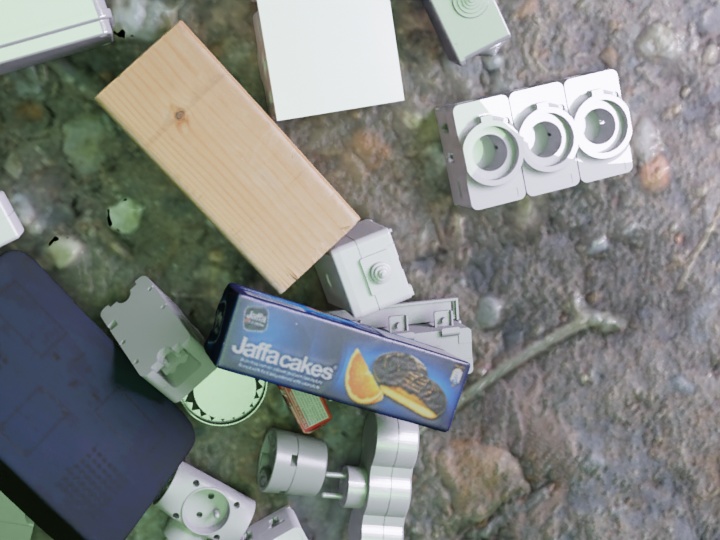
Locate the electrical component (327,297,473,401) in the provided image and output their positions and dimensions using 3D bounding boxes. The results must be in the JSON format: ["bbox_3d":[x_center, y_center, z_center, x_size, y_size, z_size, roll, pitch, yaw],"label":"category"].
[{"bbox_3d":[0.032,0.070,0.929,0.121,0.063,0.078,-6,99,-12],"label":"electrical component"}]

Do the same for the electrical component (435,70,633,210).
[{"bbox_3d":[0.152,-0.113,0.930,0.150,0.062,0.089,-14,101,-10],"label":"electrical component"}]

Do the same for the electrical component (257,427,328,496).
[{"bbox_3d":[-0.058,0.167,0.928,0.047,0.055,0.055,13,95,-18],"label":"electrical component"}]

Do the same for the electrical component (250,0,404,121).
[{"bbox_3d":[-0.035,-0.222,0.873,0.105,0.060,0.186,-11,100,-11],"label":"electrical component"}]

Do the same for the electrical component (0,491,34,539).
[{"bbox_3d":[-0.297,0.206,0.882,0.056,0.050,0.089,14,95,-14],"label":"electrical component"}]

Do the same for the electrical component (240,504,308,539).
[{"bbox_3d":[-0.063,0.298,0.942,0.089,0.062,0.150,-28,103,-7],"label":"electrical component"}]

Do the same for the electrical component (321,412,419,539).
[{"bbox_3d":[0.003,0.191,0.946,0.074,0.052,0.138,7,97,-13],"label":"electrical component"}]

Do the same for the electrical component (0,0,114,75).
[{"bbox_3d":[-0.249,-0.190,0.821,0.113,0.078,0.057,-18,99,-10],"label":"electrical component"}]

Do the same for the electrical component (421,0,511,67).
[{"bbox_3d":[0.081,-0.219,0.881,0.048,0.099,0.099,-26,103,5],"label":"electrical component"}]

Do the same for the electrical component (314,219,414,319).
[{"bbox_3d":[0.000,0.000,0.895,0.061,0.096,0.061,-22,102,-8],"label":"electrical component"}]

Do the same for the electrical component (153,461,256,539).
[{"bbox_3d":[-0.143,0.214,0.920,0.077,0.044,0.079,32,90,-15],"label":"electrical component"}]

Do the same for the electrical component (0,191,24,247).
[{"bbox_3d":[-0.321,-0.043,0.842,0.083,0.047,0.075,-27,103,-8],"label":"electrical component"}]

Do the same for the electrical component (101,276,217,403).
[{"bbox_3d":[-0.160,0.057,0.868,0.050,0.089,0.055,-42,139,-4],"label":"electrical component"}]
